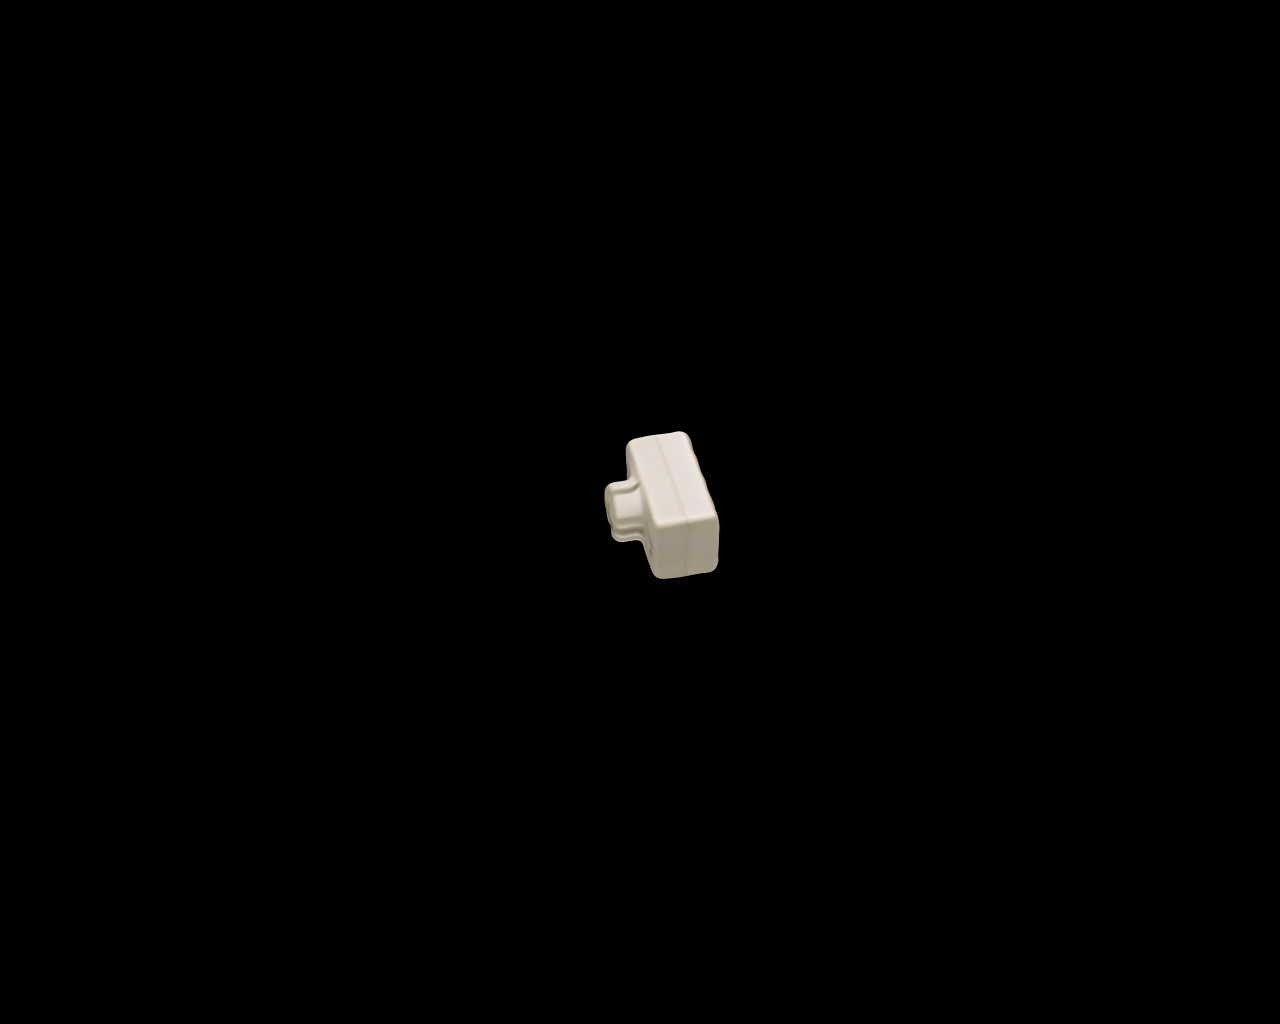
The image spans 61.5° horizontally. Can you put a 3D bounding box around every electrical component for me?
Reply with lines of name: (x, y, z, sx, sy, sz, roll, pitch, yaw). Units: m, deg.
electrical component: (0.001, -0.003, 0.650, 0.076, 0.047, 0.083, -8, 44, -8)
